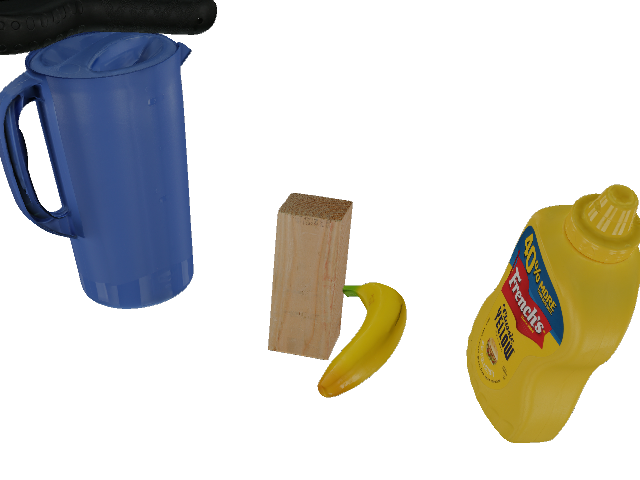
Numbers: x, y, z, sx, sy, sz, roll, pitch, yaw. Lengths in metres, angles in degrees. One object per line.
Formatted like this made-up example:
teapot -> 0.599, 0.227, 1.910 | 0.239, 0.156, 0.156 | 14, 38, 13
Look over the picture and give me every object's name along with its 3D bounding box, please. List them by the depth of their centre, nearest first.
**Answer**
clamp -> -0.160, -0.144, 0.627 | 0.171, 0.039, 0.120 | -11, 31, -29
mustard bottle -> 0.142, 0.036, 0.635 | 0.058, 0.096, 0.192 | 1, -39, -13
pitcher -> -0.190, -0.060, 0.965 | 0.149, 0.243, 0.145 | 0, 29, 6
banana -> 0.045, 0.085, 0.985 | 0.070, 0.037, 0.197 | -24, 17, 18
wood block -> -0.015, 0.049, 1.485 | 0.090, 0.206, 0.090 | 9, 22, 9
